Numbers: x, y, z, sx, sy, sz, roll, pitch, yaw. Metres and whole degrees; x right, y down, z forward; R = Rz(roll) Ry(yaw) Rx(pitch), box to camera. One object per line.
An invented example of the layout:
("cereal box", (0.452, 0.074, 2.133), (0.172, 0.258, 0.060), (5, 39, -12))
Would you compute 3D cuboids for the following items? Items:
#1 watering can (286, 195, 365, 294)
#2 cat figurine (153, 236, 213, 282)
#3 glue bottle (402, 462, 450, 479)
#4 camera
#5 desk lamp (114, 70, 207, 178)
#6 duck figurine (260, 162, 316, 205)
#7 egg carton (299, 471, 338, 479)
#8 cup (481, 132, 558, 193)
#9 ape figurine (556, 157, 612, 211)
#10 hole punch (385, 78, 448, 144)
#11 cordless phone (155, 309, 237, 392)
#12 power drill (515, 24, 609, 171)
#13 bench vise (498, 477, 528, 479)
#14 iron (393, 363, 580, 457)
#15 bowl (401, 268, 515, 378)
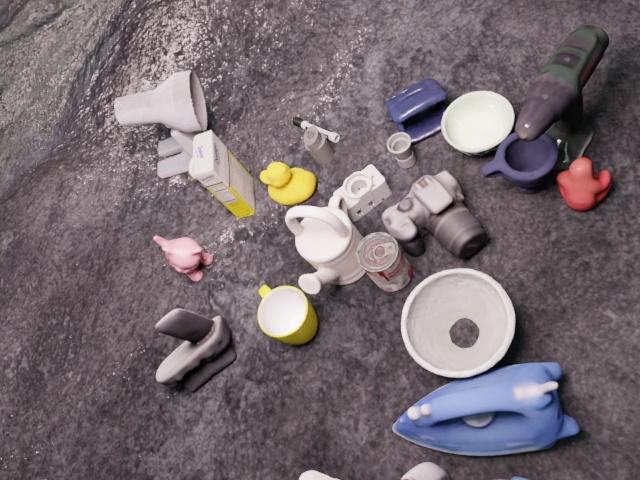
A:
("watering can", (0.011, 0.003, 0.944), (0.100, 0.195, 0.173), (-16, 61, 16))
("cat figurine", (-0.268, 0.024, 1.101), (0.127, 0.118, 0.067), (25, 78, 31))
("glue bottle", (0.126, 0.328, 0.749), (0.037, 0.174, 0.078), (25, 78, 31))
("camera", (0.192, -0.030, 0.937), (0.143, 0.101, 0.136), (-38, 57, 3))
("desk lamp", (-0.305, -0.239, 1.187), (0.203, 0.214, 0.118), (-16, 61, 16))
("duck figurine", (-0.065, -0.117, 1.100), (0.104, 0.086, 0.077), (-1, 66, 23))
("egg carton", (0.025, 0.402, 0.820), (0.149, 0.070, 0.107), (8, 70, 27))
("cup", (0.323, -0.112, 0.923), (0.117, 0.095, 0.091), (-20, 60, 14))
("ape figurine", (0.403, -0.093, 0.880), (0.077, 0.092, 0.076), (21, 76, 30))
("hole punch", (0.176, -0.248, 1.055), (0.108, 0.091, 0.101), (-27, 58, 9))
("cordless phone", (-0.241, 0.178, 0.975), (0.147, 0.185, 0.094), (-42, 57, 0))
("power drill", (0.369, -0.198, 0.876), (0.075, 0.209, 0.230), (24, 77, 31))
("bench vise", (0.208, 0.378, 0.662), (0.121, 0.220, 0.207), (4, 68, 25))
("iron", (0.207, 0.231, 0.780), (0.257, 0.142, 0.118), (-16, 61, 16))
("bowl", (0.211, 0.132, 0.866), (0.167, 0.075, 0.167), (-10, 63, 19))
